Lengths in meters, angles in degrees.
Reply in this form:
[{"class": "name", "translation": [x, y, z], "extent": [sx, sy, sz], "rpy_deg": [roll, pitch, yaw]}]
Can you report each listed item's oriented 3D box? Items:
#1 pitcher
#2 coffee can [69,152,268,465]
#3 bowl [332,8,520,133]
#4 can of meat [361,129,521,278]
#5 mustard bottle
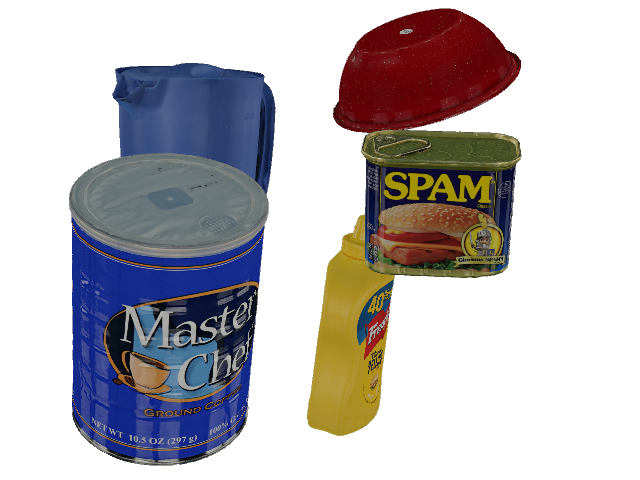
[{"class": "pitcher", "translation": [-0.114, -0.042, 0.991], "extent": [0.149, 0.243, 0.145], "rpy_deg": [1, 14, -7]}, {"class": "coffee can", "translation": [-0.085, 0.037, 0.587], "extent": [0.102, 0.140, 0.103], "rpy_deg": [5, 30, -3]}, {"class": "bowl", "translation": [0.080, -0.149, 0.881], "extent": [0.162, 0.055, 0.162], "rpy_deg": [-16, 25, 8]}, {"class": "can of meat", "translation": [0.078, -0.024, 0.705], "extent": [0.102, 0.084, 0.057], "rpy_deg": [3, 25, 6]}, {"class": "mustard bottle", "translation": [0.031, 0.070, 0.952], "extent": [0.058, 0.192, 0.096], "rpy_deg": [14, 19, 23]}]
